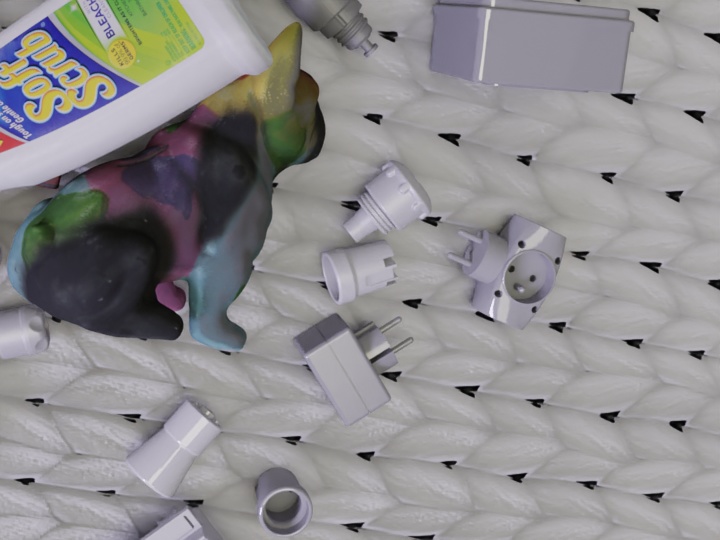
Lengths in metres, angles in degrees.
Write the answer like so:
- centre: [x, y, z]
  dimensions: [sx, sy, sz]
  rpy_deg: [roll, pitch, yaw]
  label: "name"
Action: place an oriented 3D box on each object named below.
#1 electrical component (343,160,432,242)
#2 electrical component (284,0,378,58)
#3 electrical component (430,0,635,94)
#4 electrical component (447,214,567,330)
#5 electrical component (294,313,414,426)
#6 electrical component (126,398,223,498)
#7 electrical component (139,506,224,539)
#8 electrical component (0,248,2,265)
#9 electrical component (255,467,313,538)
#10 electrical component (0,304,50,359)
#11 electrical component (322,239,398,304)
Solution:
- centre: [0.017, -0.045, 0.776]
  dimensions: [0.062, 0.048, 0.048]
  rpy_deg: [-37, 107, 4]
  label: "electrical component"
- centre: [-0.018, -0.179, 0.740]
  dimensions: [0.040, 0.040, 0.078]
  rpy_deg: [-46, 108, -1]
  label: "electrical component"
- centre: [0.115, -0.156, 0.741]
  dimensions: [0.109, 0.108, 0.056]
  rpy_deg: [2, 104, -14]
  label: "electrical component"
- centre: [0.104, -0.005, 0.803]
  dimensions: [0.079, 0.044, 0.077]
  rpy_deg: [23, 96, -17]
  label: "electrical component"
- centre: [0.003, 0.063, 0.792]
  dimensions: [0.077, 0.047, 0.065]
  rpy_deg: [-32, 107, -5]
  label: "electrical component"
- centre: [-0.131, 0.126, 0.778]
  dimensions: [0.044, 0.044, 0.065]
  rpy_deg: [43, 85, -18]
  label: "electrical component"
- centre: [-0.154, 0.232, 0.782]
  dimensions: [0.121, 0.063, 0.078]
  rpy_deg: [-35, 107, -4]
  label: "electrical component"
- centre: [-0.262, -0.005, 0.711]
  dimensions: [0.045, 0.055, 0.045]
  rpy_deg: [-3, 102, -13]
  label: "electrical component"
- centre: [-0.059, 0.171, 0.801]
  dimensions: [0.040, 0.046, 0.040]
  rpy_deg: [-3, 102, -13]
  label: "electrical component"
- centre: [-0.246, 0.045, 0.736]
  dimensions: [0.061, 0.035, 0.035]
  rpy_deg: [-11, 104, -9]
  label: "electrical component"
- centre: [0.000, 0.000, 0.783]
  dimensions: [0.046, 0.040, 0.040]
  rpy_deg: [-16, 105, -15]
  label: "electrical component"
